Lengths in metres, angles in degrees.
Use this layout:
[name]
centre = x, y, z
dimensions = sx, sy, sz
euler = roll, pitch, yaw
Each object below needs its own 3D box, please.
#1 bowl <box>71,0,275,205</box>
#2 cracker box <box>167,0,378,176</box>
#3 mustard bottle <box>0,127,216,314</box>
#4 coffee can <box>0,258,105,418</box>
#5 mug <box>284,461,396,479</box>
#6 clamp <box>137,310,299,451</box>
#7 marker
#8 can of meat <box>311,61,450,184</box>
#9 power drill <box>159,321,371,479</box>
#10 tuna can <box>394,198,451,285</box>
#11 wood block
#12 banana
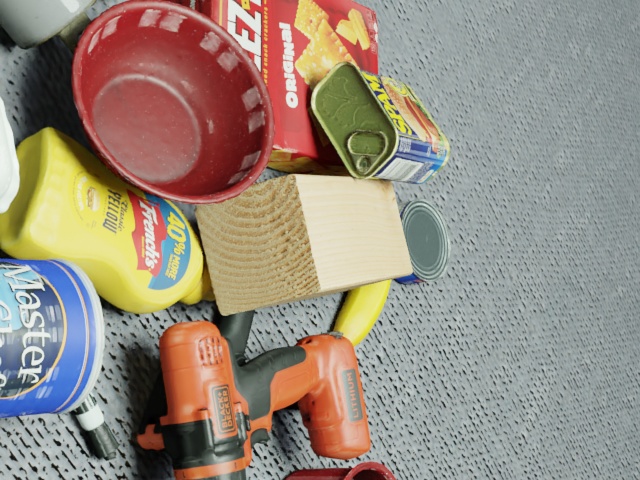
[bowl]
centre = -0.114, -0.092, 0.779
dimensions = 0.161, 0.055, 0.162
euler = 15, 62, -31
[cracker box]
centre = -0.036, -0.149, 0.936
dimensions = 0.213, 0.072, 0.164
euler = 11, 74, -47
[mustard bottle]
centre = -0.144, 0.002, 0.788
dimensions = 0.191, 0.058, 0.096
euler = 34, 45, -41
[coffee can]
centre = -0.219, 0.061, 0.654
dimensions = 0.140, 0.103, 0.103
euler = 3, 79, -49
[mug]
centre = 0.016, 0.246, 0.902
dimensions = 0.093, 0.082, 0.117
euler = -20, 97, -49
[clamp]
centre = -0.067, 0.116, 0.869
dimensions = 0.209, 0.036, 0.164
euler = -48, 117, -47
[marker]
centre = -0.175, 0.104, 0.760
dimensions = 0.020, 0.020, 0.121
euler = -39, 111, -46
[can of meat]
centre = 0.053, -0.096, 0.907
dimensions = 0.083, 0.058, 0.102
euler = 6, 47, -50
[power drill]
centre = -0.038, 0.148, 0.817
dimensions = 0.187, 0.057, 0.184
euler = -2, 82, -52
[tuna can]
centre = 0.096, 0.002, 1.086
dimensions = 0.086, 0.034, 0.086
euler = 14, 71, -47
[wood block]
centre = -0.006, 0.001, 0.880
dimensions = 0.205, 0.090, 0.091
euler = -5, 81, -66
[banana]
centre = 0.042, 0.015, 1.023
dimensions = 0.069, 0.037, 0.198
euler = 12, 71, -29
